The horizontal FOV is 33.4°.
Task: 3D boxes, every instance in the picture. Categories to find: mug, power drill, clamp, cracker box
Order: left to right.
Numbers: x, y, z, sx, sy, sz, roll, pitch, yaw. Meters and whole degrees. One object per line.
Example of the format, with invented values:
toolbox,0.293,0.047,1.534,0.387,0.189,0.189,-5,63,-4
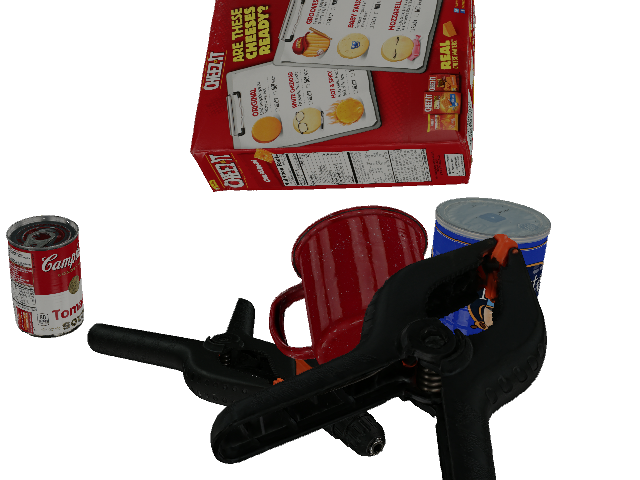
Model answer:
clamp,-0.078,0.096,0.910,0.164,0.036,0.210,-13,22,-40
cracker box,0.016,-0.124,0.861,0.214,0.164,0.072,-1,-30,12
mug,0.020,0.042,0.695,0.117,0.081,0.093,-19,-39,13
power drill,0.036,0.125,1.198,0.057,0.188,0.185,13,15,-42
clamp,0.052,0.061,0.441,0.120,0.039,0.171,33,53,23

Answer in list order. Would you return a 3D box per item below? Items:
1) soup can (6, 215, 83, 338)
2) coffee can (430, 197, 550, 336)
soup can,-0.268,0.036,1.045,0.068,0.102,0.068,2,27,-1
coffee can,0.148,0.043,0.975,0.103,0.140,0.103,4,21,-2
